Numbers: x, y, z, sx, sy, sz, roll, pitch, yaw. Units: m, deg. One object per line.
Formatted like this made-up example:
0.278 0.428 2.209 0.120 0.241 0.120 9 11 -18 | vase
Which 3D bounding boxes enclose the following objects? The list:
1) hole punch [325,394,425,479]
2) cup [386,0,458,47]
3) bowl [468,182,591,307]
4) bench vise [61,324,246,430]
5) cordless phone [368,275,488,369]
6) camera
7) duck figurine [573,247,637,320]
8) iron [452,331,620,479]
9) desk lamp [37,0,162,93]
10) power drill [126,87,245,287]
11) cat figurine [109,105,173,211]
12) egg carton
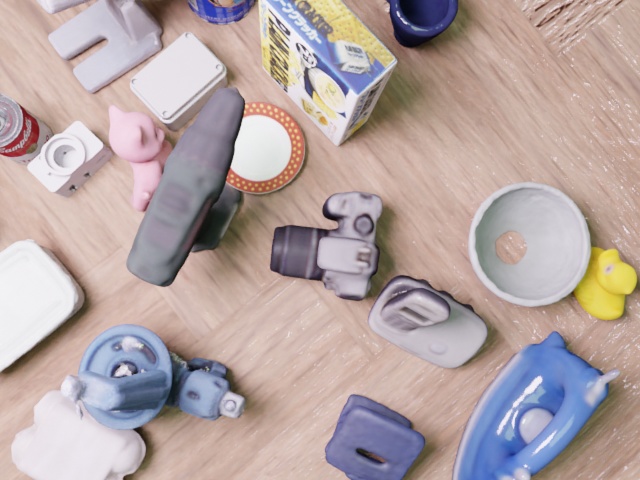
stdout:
0.069 0.268 0.737 0.108 0.091 0.101 26 83 -2 | hole punch
0.121 -0.313 0.791 0.118 0.095 0.092 24 83 -2 | cup
0.274 0.008 0.785 0.167 0.074 0.167 0 85 -5 | bowl
-0.192 0.158 0.660 0.207 0.219 0.121 -1 85 -5 | bench vise
0.145 0.104 0.711 0.147 0.185 0.094 26 83 -2 | cordless phone
0.007 0.003 0.751 0.137 0.100 0.143 7 84 -4 | camera
0.398 0.059 0.785 0.077 0.086 0.104 -12 86 -5 | duck figurine
0.273 0.245 0.731 0.118 0.141 0.258 41 83 0 | iron
-0.253 -0.302 0.700 0.203 0.213 0.118 -38 88 -7 | desk lamp
-0.148 -0.054 0.689 0.075 0.208 0.230 25 83 -2 | power drill
-0.228 -0.106 0.732 0.067 0.117 0.128 -10 86 -5 | cat figurine
-0.300 0.262 0.718 0.150 0.069 0.107 30 83 -1 | egg carton
